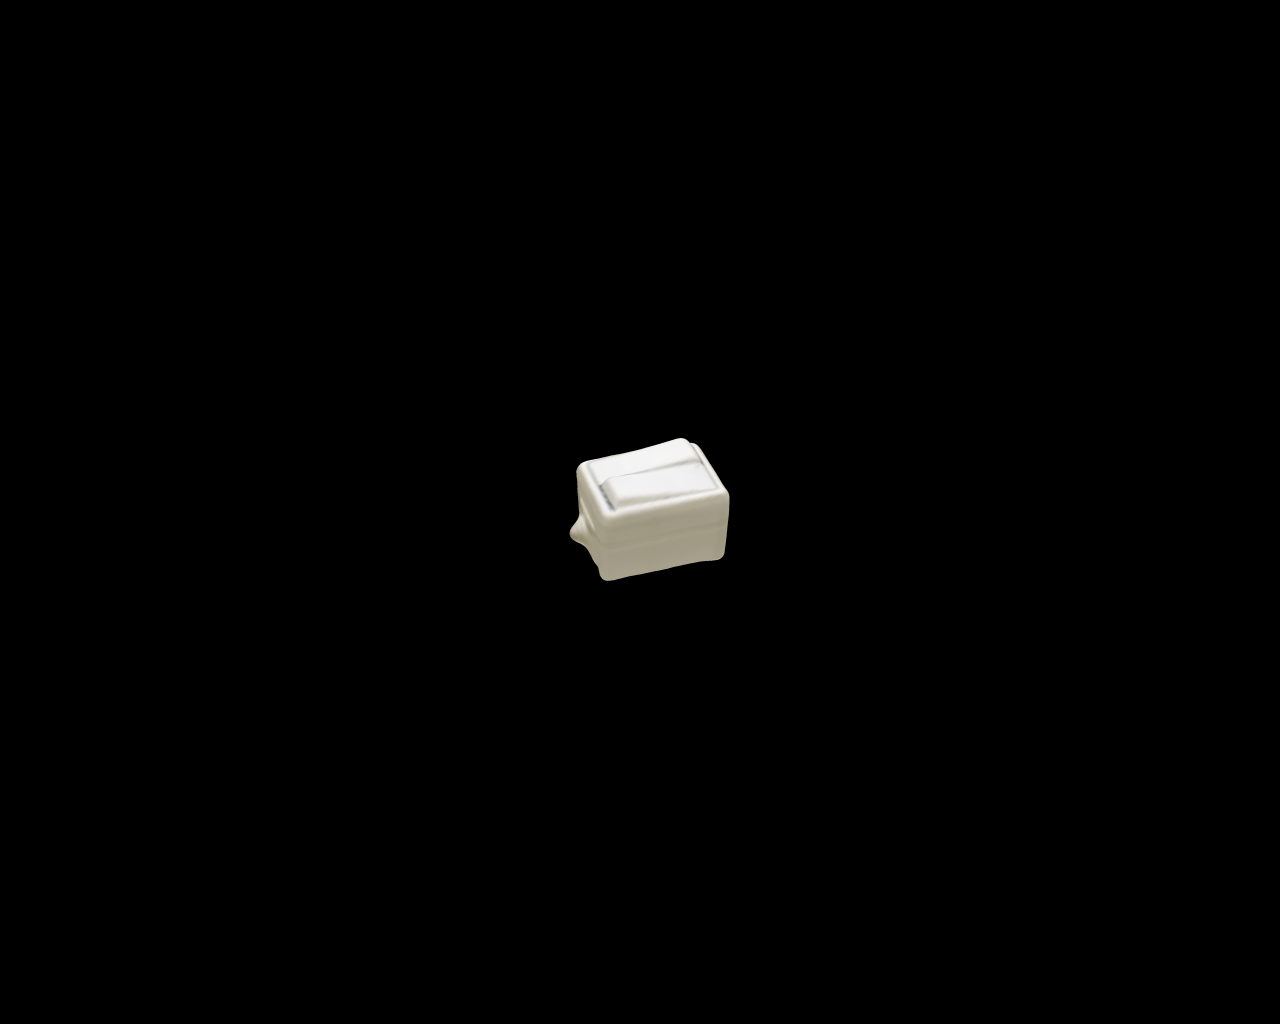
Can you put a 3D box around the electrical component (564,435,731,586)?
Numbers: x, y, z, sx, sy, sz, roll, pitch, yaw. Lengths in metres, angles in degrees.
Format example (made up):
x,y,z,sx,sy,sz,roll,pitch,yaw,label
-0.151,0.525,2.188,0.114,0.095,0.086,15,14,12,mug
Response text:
x,y,z,sx,sy,sz,roll,pitch,yaw,label
0.001,-0.003,0.650,0.096,0.061,0.062,-11,39,-13,electrical component
